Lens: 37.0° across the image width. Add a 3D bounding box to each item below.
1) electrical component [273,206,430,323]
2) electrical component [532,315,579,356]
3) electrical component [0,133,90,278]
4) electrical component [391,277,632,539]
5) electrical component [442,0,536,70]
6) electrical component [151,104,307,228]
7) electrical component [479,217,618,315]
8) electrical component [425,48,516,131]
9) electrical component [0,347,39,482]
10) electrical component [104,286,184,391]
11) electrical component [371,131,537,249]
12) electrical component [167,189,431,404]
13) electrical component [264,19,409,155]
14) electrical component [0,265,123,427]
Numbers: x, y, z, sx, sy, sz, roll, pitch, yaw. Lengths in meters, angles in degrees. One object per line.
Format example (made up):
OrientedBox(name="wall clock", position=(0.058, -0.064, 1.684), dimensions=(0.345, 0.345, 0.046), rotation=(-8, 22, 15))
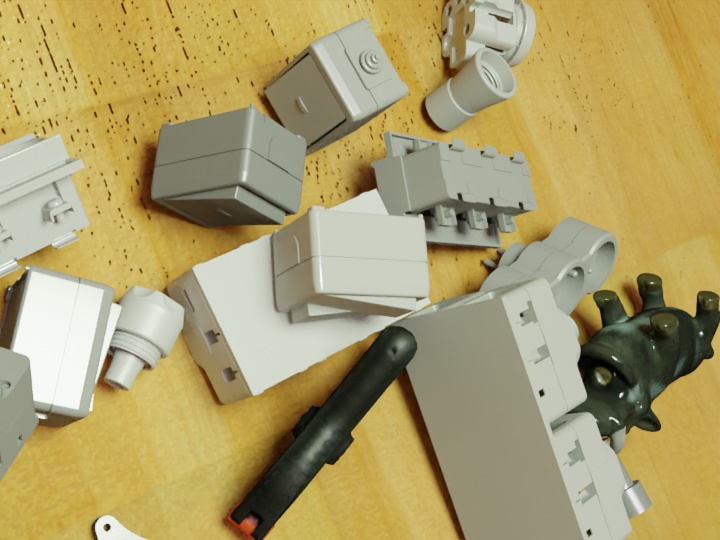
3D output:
OrientedBox(name="electrical component", position=(0.000, 0.000, 0.680), dimensions=(0.096, 0.062, 0.061), rotation=(3, 75, -28))
OrientedBox(name="electrical component", position=(0.139, 0.060, 0.829), dimensions=(0.065, 0.044, 0.044), rotation=(-40, 97, -35))
OrientedBox(name="electrical component", position=(-0.228, -0.029, 0.635), dimensions=(0.121, 0.079, 0.063), rotation=(-31, 115, -31))
OrientedBox(name="electrical component", position=(0.107, 0.107, 0.747), dimensions=(0.060, 0.105, 0.186), rotation=(-22, 94, -42))
OrientedBox(name="electrical component", position=(0.104, -0.195, 0.867), dimensions=(0.057, 0.058, 0.078), rotation=(9, 72, -24))
OrientedBox(name="electrical component", position=(-0.092, -0.062, 0.707), dimensions=(0.062, 0.096, 0.061), rotation=(29, 60, -52))
OrientedBox(name="electrical component", position=(0.131, 0.002, 0.829), dimensions=(0.138, 0.074, 0.052), rotation=(-34, 135, -36))
OrientedBox(name="electrical component", position=(0.083, -0.137, 0.835), dimensions=(0.044, 0.065, 0.044), rotation=(24, 50, -33))
OrientedBox(name="electrical component", position=(-0.254, 0.068, 0.545), dimensions=(0.150, 0.061, 0.089), rotation=(16, 43, 5))
OrientedBox(name="electrical component", position=(-0.140, 0.045, 0.677), dimensions=(0.043, 0.043, 0.062), rotation=(31, 65, -19))
OrientedBox(name="electrical component", position=(0.073, -0.060, 0.787), dimensions=(0.121, 0.063, 0.078), rotation=(2, 75, -51))
OrientedBox(name="electrical component", position=(-0.042, 0.018, 0.727), dimensions=(0.150, 0.062, 0.089), rotation=(-26, 90, -31))
OrientedBox(name="electrical component", position=(-0.017, -0.129, 0.759), dimensions=(0.061, 0.096, 0.061), rotation=(-32, 94, -32))
OrientedBox(name="electrical component", position=(-0.184, 0.054, 0.639), dimensions=(0.061, 0.062, 0.096), rotation=(16, 69, -24))
